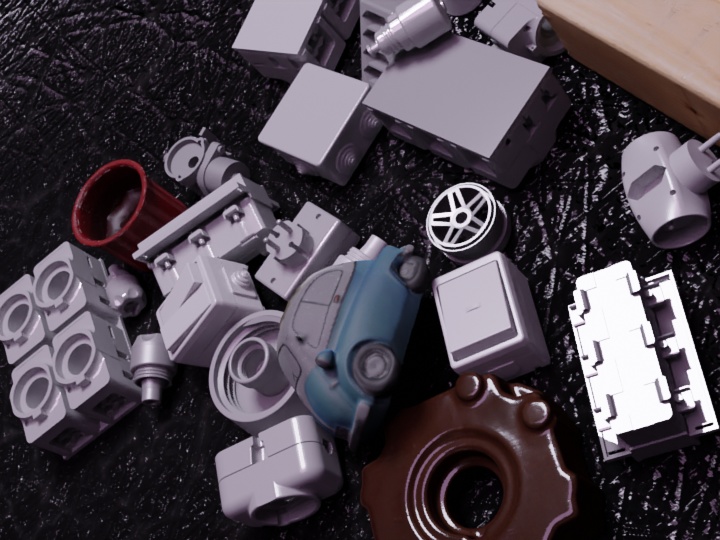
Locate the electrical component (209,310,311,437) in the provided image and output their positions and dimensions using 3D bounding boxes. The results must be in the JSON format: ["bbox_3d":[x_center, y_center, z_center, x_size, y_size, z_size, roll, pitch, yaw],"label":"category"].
[{"bbox_3d":[-0.077,0.085,0.903,0.108,0.060,0.108,-15,59,26],"label":"electrical component"}]

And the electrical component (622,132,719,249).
[{"bbox_3d":[0.235,-0.068,0.780,0.079,0.043,0.077,-42,46,40],"label":"electrical component"}]

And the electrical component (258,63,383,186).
[{"bbox_3d":[-0.032,-0.134,0.996,0.100,0.048,0.099,27,82,39],"label":"electrical component"}]

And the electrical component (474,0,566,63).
[{"bbox_3d":[0.154,-0.219,0.918,0.089,0.050,0.055,-47,50,4],"label":"electrical component"}]

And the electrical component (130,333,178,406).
[{"bbox_3d":[-0.189,0.092,0.984,0.043,0.043,0.062,-16,59,26],"label":"electrical component"}]

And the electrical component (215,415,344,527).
[{"bbox_3d":[-0.064,0.164,0.857,0.095,0.054,0.059,-27,54,19],"label":"electrical component"}]

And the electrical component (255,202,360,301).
[{"bbox_3d":[-0.056,-0.019,0.933,0.047,0.076,0.083,33,86,40],"label":"electrical component"}]

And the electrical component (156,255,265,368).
[{"bbox_3d":[-0.132,0.033,0.948,0.096,0.061,0.061,-50,46,27],"label":"electrical component"}]

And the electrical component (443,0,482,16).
[{"bbox_3d":[0.082,-0.268,0.981,0.044,0.065,0.044,-15,59,26],"label":"electrical component"}]

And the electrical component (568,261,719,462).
[{"bbox_3d":[0.189,0.061,0.740,0.079,0.063,0.121,-22,56,23],"label":"electrical component"}]

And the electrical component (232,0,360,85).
[{"bbox_3d":[-0.047,-0.263,1.065,0.089,0.062,0.150,14,75,37],"label":"electrical component"}]

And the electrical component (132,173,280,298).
[{"bbox_3d":[-0.136,-0.026,0.993,0.121,0.079,0.063,-33,68,15],"label":"electrical component"}]

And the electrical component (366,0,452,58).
[{"bbox_3d":[0.041,-0.205,0.908,0.078,0.040,0.040,-29,53,18],"label":"electrical component"}]

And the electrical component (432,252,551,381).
[{"bbox_3d":[0.096,0.032,0.817,0.062,0.061,0.096,-25,55,21],"label":"electrical component"}]

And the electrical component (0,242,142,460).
[{"bbox_3d":[-0.288,0.073,1.048,0.105,0.060,0.186,-37,51,11],"label":"electrical component"}]

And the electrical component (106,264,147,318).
[{"bbox_3d":[-0.234,0.017,1.059,0.035,0.035,0.061,-42,48,8],"label":"electrical component"}]

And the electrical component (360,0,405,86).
[{"bbox_3d":[0.044,-0.210,0.977,0.076,0.083,0.047,-26,42,-30],"label":"electrical component"}]

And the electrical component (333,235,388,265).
[{"bbox_3d":[0.000,0.000,0.909,0.043,0.043,0.062,31,84,40],"label":"electrical component"}]

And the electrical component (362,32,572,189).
[{"bbox_3d":[0.091,-0.139,0.910,0.150,0.062,0.089,30,85,40],"label":"electrical component"}]
